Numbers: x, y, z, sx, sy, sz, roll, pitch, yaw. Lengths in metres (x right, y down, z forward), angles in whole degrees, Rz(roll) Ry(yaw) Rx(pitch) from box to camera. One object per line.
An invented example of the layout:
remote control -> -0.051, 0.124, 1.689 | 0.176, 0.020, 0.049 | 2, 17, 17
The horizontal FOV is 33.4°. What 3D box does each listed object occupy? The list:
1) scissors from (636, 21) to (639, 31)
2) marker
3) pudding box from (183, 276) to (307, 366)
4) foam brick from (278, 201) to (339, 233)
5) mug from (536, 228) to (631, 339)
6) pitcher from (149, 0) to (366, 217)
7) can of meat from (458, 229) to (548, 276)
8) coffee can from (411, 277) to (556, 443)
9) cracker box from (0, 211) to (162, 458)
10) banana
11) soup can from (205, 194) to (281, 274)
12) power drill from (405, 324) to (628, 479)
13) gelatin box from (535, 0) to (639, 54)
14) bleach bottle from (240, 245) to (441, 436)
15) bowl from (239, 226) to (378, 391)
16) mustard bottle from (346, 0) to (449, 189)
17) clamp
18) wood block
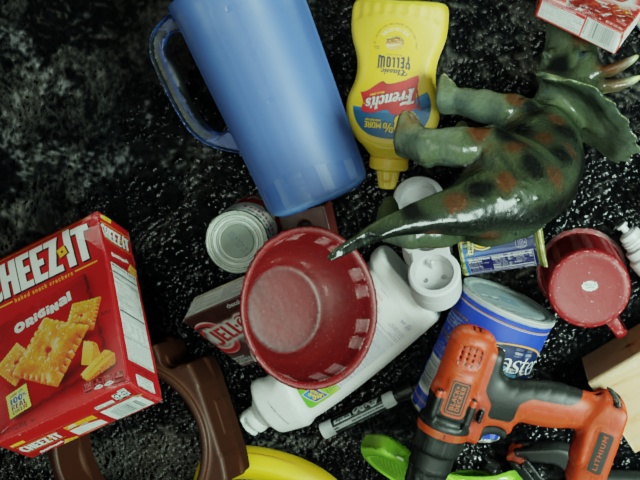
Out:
scissors -> 0.292, -0.265, 1.052 | 0.202, 0.016, 0.096 | 22, 104, 4
marker -> 0.055, 0.187, 1.179 | 0.121, 0.020, 0.020 | -28, 96, 13
pudding box -> -0.076, 0.085, 1.130 | 0.090, 0.039, 0.114 | 40, 137, -24
foam brick -> -0.007, 0.001, 1.134 | 0.053, 0.051, 0.078 | -13, 99, 11
mug -> 0.275, 0.051, 1.084 | 0.093, 0.081, 0.117 | -31, 95, 13
pitcher -> -0.055, -0.147, 1.069 | 0.144, 0.149, 0.243 | -26, 98, -30
can of meat -> 0.181, -0.017, 1.079 | 0.084, 0.102, 0.057 | -9, 144, 14
coffee can -> 0.168, 0.123, 1.105 | 0.103, 0.102, 0.140 | 23, 104, 3
cracker box -> -0.270, 0.098, 1.127 | 0.164, 0.072, 0.214 | -25, 59, 13
banana -> -0.056, 0.267, 1.206 | 0.198, 0.037, 0.070 | 5, 121, 9
soup can -> -0.076, -0.007, 1.116 | 0.068, 0.102, 0.068 | 2, 101, 8
power drill -> 0.188, 0.189, 1.036 | 0.187, 0.057, 0.184 | 16, 104, -1
gelatin box -> 0.262, -0.227, 1.025 | 0.089, 0.073, 0.030 | 31, 145, 16
bleach bottle -> 0.006, 0.122, 1.152 | 0.251, 0.068, 0.102 | -40, 91, 16
bowl -> -0.022, 0.068, 1.063 | 0.161, 0.055, 0.162 | 4, 82, -33
mustard bottle -> 0.076, -0.147, 1.087 | 0.096, 0.058, 0.192 | 6, 103, 10
clamp -> 0.286, 0.261, 1.147 | 0.171, 0.039, 0.120 | 36, 104, 0
wood block -> 0.380, 0.114, 1.077 | 0.206, 0.090, 0.090 | -33, 94, 14
